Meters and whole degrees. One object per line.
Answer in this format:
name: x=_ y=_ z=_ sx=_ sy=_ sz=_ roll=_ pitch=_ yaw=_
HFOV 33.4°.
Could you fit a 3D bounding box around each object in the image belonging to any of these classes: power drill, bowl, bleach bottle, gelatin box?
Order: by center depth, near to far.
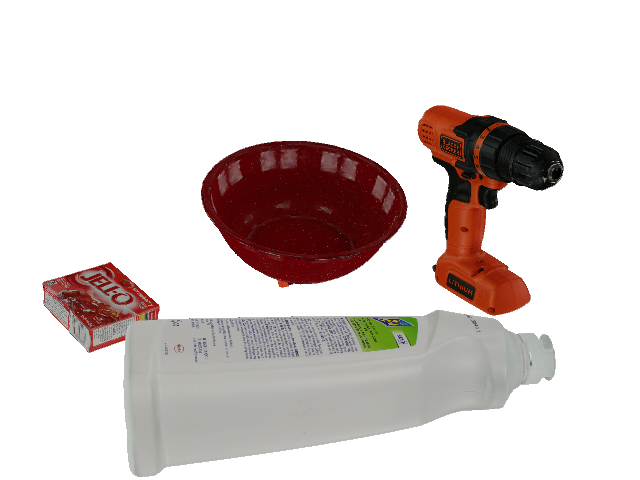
bleach bottle: x=0.015 y=0.080 z=0.620 sx=0.250 sy=0.068 sz=0.102 roll=-3 pitch=20 yaw=-8
bowl: x=-0.014 y=-0.015 z=0.847 sx=0.162 sy=0.055 sz=0.162 roll=4 pitch=36 yaw=-3
gelatin box: x=-0.202 y=0.059 z=0.979 sx=0.073 sy=0.030 sz=0.089 roll=-18 pitch=39 yaw=-36
power drill: x=0.164 y=-0.027 z=1.026 sx=0.057 sy=0.188 sz=0.185 roll=-16 pitch=27 yaw=-25

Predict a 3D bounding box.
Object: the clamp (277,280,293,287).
clamp: x=0.004 y=-0.010 z=1.200 sx=0.120 sy=0.039 sz=0.171 roll=-5 pitch=37 yaw=26
